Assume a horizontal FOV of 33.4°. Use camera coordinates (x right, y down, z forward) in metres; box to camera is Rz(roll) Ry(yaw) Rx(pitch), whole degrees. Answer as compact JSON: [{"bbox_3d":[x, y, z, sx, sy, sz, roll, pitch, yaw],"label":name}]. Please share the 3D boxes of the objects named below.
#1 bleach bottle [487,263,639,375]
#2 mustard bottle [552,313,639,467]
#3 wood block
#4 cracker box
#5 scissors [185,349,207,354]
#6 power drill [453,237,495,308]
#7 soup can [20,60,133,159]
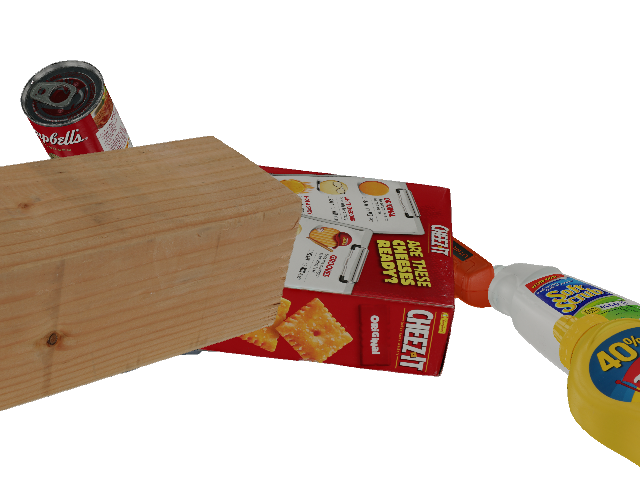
[{"bbox_3d":[0.228,0.074,1.010,0.102,0.068,0.251,-14,21,-20],"label":"bleach bottle"},{"bbox_3d":[0.203,0.095,0.626,0.096,0.058,0.192,-20,31,-20],"label":"mustard bottle"},{"bbox_3d":[-0.120,0.012,0.573,0.205,0.091,0.090,-14,39,-42],"label":"wood block"},{"bbox_3d":[-0.013,0.016,0.789,0.213,0.072,0.164,7,33,1],"label":"cracker box"},{"bbox_3d":[-0.129,0.084,0.973,0.201,0.016,0.096,-8,34,-16],"label":"scissors"},{"bbox_3d":[0.081,0.054,1.089,0.187,0.057,0.185,-11,27,-22],"label":"power drill"},{"bbox_3d":[-0.198,-0.090,0.884,0.068,0.068,0.102,0,-33,9],"label":"soup can"}]
